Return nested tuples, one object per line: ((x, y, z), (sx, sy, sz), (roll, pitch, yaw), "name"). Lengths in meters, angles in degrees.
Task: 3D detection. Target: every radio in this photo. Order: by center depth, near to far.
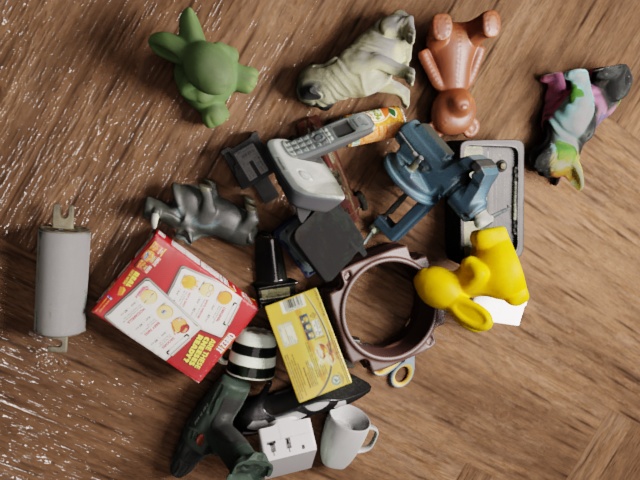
((0.304, -0.072, 0.994), (0.131, 0.073, 0.229), (-6, 103, -11), "radio")

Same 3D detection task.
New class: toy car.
((0.016, -0.115, 0.933), (0.089, 0.053, 0.202), (-23, 106, -5), "toy car")

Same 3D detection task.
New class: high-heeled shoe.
((-0.031, 0.312, 0.996), (0.249, 0.086, 0.145), (10, 121, -24), "high-heeled shoe")

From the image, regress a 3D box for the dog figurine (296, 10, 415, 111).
((0.057, -0.303, 0.893), (0.191, 0.121, 0.172), (3, 65, 4), "dog figurine")

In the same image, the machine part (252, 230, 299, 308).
((-0.084, 0.049, 0.947), (0.084, 0.039, 0.138), (-10, 104, -3), "machine part")

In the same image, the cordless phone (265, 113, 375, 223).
((0.018, -0.123, 0.840), (0.184, 0.147, 0.088), (-26, 141, -4), "cordless phone")

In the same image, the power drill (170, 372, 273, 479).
((-0.168, 0.358, 0.897), (0.086, 0.207, 0.232), (24, 97, -31), "power drill")

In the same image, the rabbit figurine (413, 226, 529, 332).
((0.249, 0.075, 0.905), (0.173, 0.122, 0.162), (-14, 79, 5), "rabbit figurine")

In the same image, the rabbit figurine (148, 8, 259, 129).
((-0.166, -0.262, 0.801), (0.121, 0.170, 0.159), (-40, 107, -4), "rabbit figurine")

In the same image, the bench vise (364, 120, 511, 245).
((0.176, -0.073, 0.912), (0.224, 0.129, 0.240), (47, 125, 8), "bench vise")

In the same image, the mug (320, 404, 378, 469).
((0.050, 0.378, 1.021), (0.109, 0.081, 0.107), (15, 108, -22), "mug")

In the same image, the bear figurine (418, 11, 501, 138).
((0.231, -0.271, 0.916), (0.120, 0.132, 0.195), (-2, 95, -5), "bear figurine")

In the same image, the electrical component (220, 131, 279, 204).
((-0.110, -0.115, 0.905), (0.075, 0.048, 0.119), (-28, 103, -6), "electrical component")

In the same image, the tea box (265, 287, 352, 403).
((-0.020, 0.176, 0.911), (0.098, 0.068, 0.169), (-19, 83, -4), "tea box")

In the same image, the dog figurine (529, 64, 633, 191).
((0.480, -0.206, 0.997), (0.192, 0.109, 0.219), (-9, 106, -14), "dog figurine")

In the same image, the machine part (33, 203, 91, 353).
((-0.409, 0.063, 0.853), (0.079, 0.079, 0.243), (4, 98, -14), "machine part")

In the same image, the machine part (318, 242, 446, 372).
((0.112, 0.117, 0.966), (0.201, 0.087, 0.200), (-19, 99, -12), "machine part")

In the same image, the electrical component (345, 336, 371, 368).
((0.049, 0.212, 1.014), (0.094, 0.021, 0.063), (9, 98, -15), "electrical component")

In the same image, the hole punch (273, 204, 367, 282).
((-0.002, -0.003, 0.905), (0.116, 0.092, 0.142), (-44, 108, -24), "hole punch")

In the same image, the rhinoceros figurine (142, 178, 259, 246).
((-0.194, -0.043, 0.891), (0.190, 0.073, 0.112), (15, 107, -17), "rhinoceros figurine")
